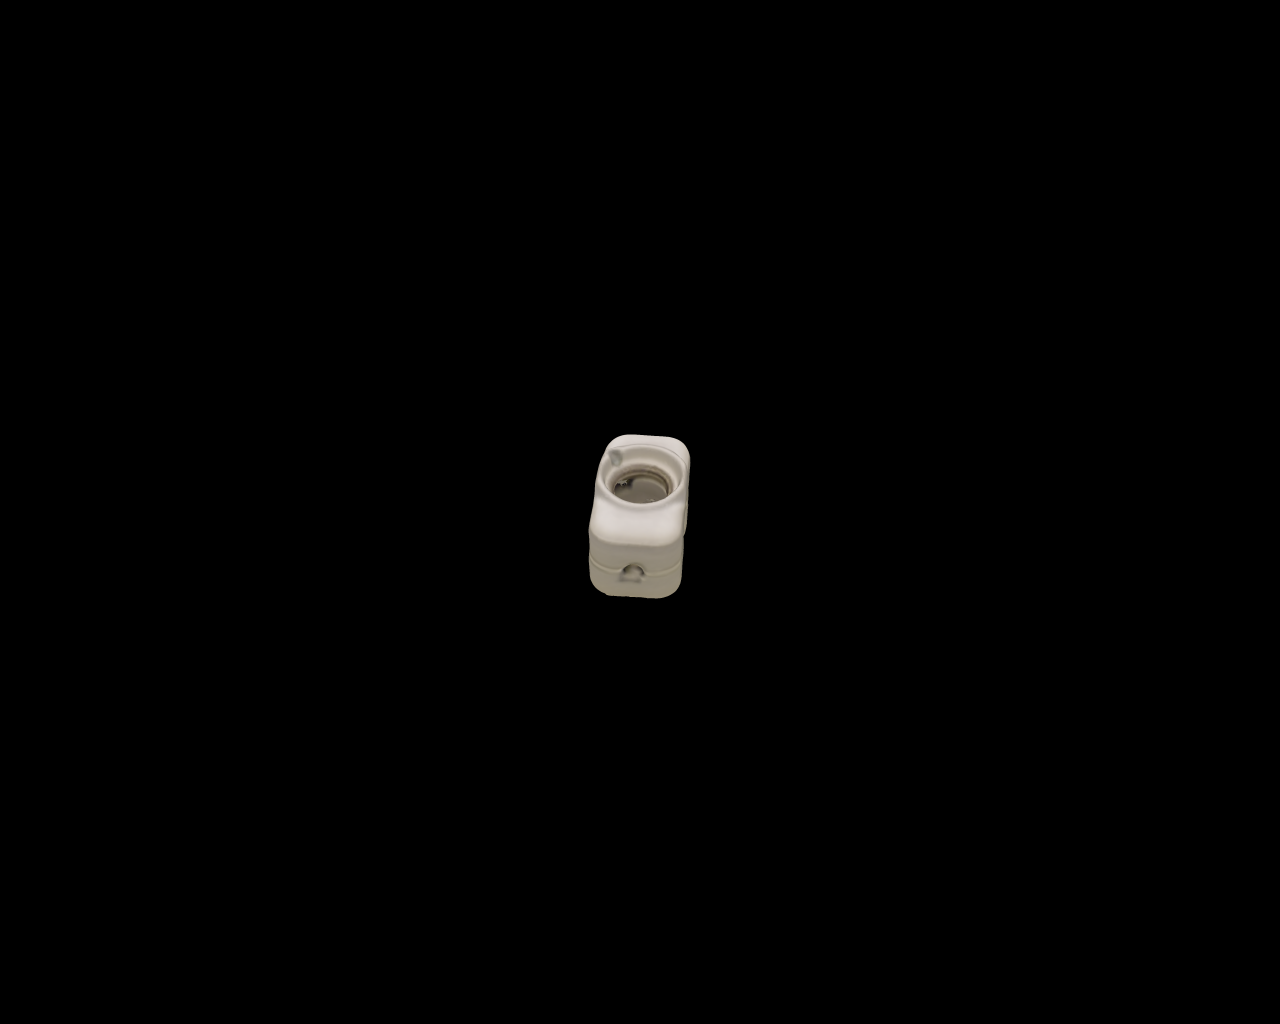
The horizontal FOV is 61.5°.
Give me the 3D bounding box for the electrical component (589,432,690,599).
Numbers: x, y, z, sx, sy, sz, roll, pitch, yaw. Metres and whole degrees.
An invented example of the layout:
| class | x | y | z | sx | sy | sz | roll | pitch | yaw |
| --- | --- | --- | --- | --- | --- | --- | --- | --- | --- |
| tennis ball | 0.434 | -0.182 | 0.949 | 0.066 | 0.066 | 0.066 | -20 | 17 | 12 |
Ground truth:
| class | x | y | z | sx | sy | sz | roll | pitch | yaw |
| --- | --- | --- | --- | --- | --- | --- | --- | --- | --- |
| electrical component | 0.001 | -0.003 | 0.650 | 0.054 | 0.059 | 0.095 | 4 | 44 | 4 |
